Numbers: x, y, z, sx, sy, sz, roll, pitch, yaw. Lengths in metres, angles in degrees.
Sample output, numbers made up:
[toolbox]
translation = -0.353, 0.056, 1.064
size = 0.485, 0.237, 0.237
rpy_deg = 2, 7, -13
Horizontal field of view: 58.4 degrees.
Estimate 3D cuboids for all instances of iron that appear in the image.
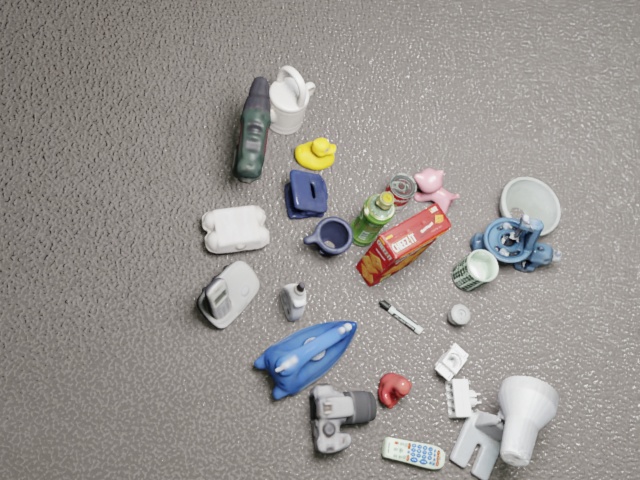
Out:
[iron]
translation = -0.007, 0.232, 1.237
size = 0.259, 0.141, 0.118
rpy_deg = -30, 79, -21

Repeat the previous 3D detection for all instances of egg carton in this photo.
[egg carton]
translation = -0.195, -0.023, 1.329
size = 0.150, 0.069, 0.107
rpy_deg = -9, 72, -15

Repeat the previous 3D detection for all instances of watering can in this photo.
[watering can]
translation = -0.081, -0.345, 1.405
size = 0.101, 0.194, 0.173
rpy_deg = 32, 67, 1

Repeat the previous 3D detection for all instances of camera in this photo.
[camera]
translation = 0.053, 0.376, 1.218
size = 0.137, 0.100, 0.143
rpy_deg = -1, 70, -13

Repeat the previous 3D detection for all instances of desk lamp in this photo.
[desk lamp]
translation = 0.399, 0.405, 1.222
size = 0.118, 0.213, 0.203
rpy_deg = 31, 67, 1

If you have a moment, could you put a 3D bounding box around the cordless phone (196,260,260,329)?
[cordless phone]
translation = -0.193, 0.102, 1.220
size = 0.094, 0.185, 0.148
rpy_deg = 37, 67, 3

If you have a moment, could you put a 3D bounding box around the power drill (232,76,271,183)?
[power drill]
translation = -0.159, -0.234, 1.340
size = 0.076, 0.208, 0.229
rpy_deg = 7, 69, -10

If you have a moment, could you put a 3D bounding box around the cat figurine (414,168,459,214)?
[cat figurine]
translation = 0.293, -0.132, 1.451
size = 0.128, 0.117, 0.067
rpy_deg = 33, 67, 1

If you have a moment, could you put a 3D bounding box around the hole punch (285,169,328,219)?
[hole punch]
translation = -0.029, -0.114, 1.387
size = 0.101, 0.091, 0.108
rpy_deg = -5, 71, -14

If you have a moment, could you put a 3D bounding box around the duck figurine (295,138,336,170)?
[duck figurine]
translation = -0.008, -0.225, 1.436
size = 0.105, 0.086, 0.077
rpy_deg = 4, 69, -11

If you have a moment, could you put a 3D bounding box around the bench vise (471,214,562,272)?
[bench vise]
translation = 0.501, -0.006, 1.394
size = 0.207, 0.219, 0.121
rpy_deg = 0, 70, -12

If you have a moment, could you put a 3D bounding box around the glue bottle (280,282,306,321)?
[glue bottle]
translation = -0.052, 0.123, 1.250
size = 0.037, 0.173, 0.078
rpy_deg = -13, 73, -16

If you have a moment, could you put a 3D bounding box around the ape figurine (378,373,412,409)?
[ape figurine]
translation = 0.170, 0.329, 1.266
size = 0.078, 0.092, 0.076
rpy_deg = -10, 72, -16

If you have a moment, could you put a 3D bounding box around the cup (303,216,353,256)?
[cup]
translation = 0.012, 0.005, 1.350
size = 0.118, 0.095, 0.091
rpy_deg = -11, 73, -16

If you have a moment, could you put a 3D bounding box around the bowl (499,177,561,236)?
[bowl]
translation = 0.539, -0.078, 1.508
size = 0.167, 0.074, 0.167
rpy_deg = 4, 69, -11
